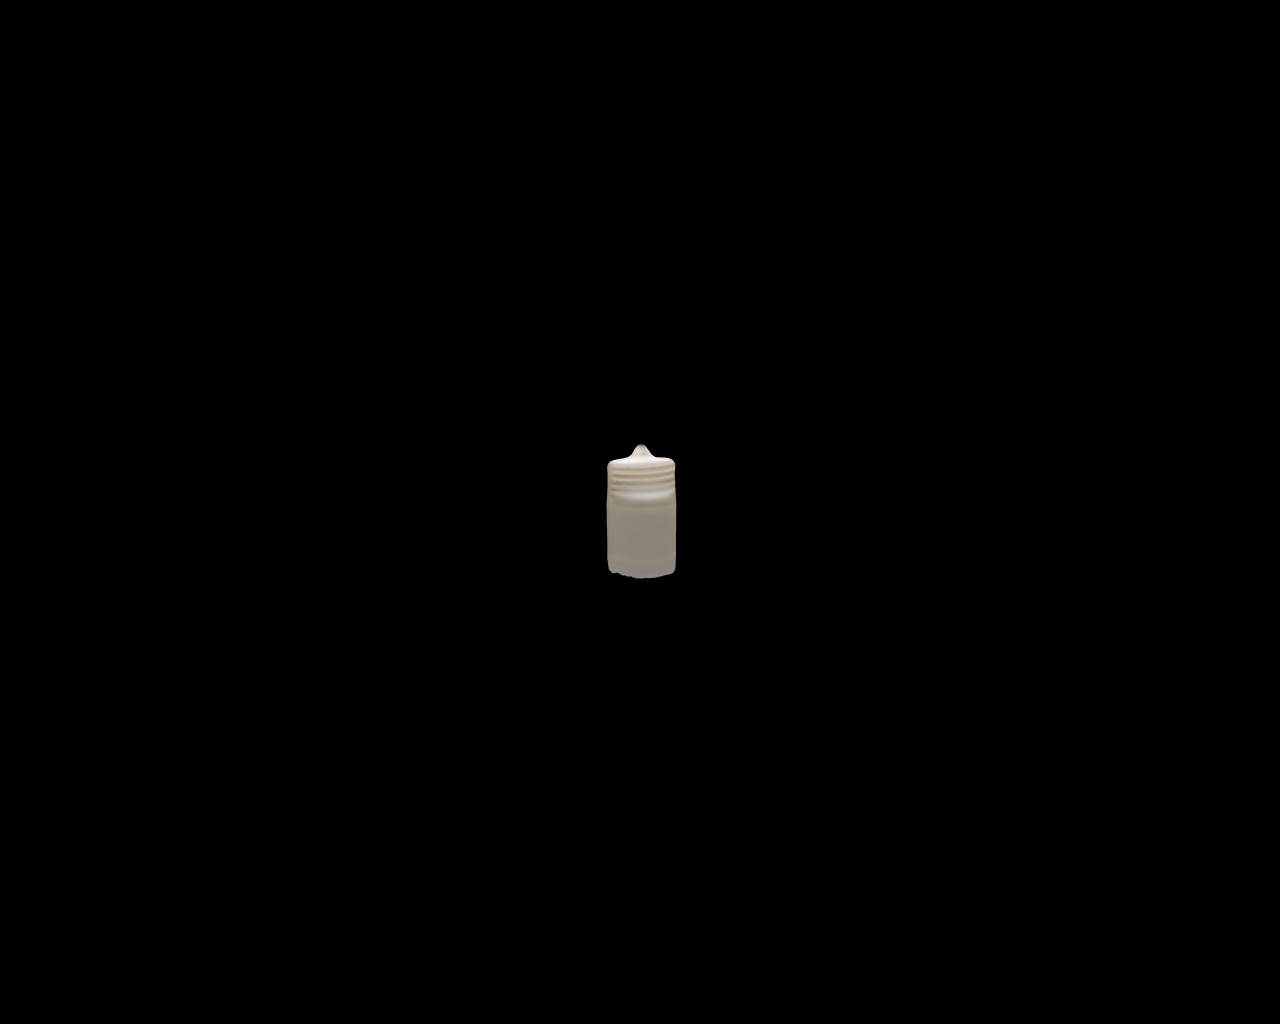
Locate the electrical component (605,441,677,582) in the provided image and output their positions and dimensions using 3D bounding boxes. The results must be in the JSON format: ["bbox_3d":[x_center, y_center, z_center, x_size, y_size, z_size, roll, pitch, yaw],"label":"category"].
[{"bbox_3d":[0.001,-0.003,0.650,0.043,0.080,0.043,0,12,0],"label":"electrical component"}]
